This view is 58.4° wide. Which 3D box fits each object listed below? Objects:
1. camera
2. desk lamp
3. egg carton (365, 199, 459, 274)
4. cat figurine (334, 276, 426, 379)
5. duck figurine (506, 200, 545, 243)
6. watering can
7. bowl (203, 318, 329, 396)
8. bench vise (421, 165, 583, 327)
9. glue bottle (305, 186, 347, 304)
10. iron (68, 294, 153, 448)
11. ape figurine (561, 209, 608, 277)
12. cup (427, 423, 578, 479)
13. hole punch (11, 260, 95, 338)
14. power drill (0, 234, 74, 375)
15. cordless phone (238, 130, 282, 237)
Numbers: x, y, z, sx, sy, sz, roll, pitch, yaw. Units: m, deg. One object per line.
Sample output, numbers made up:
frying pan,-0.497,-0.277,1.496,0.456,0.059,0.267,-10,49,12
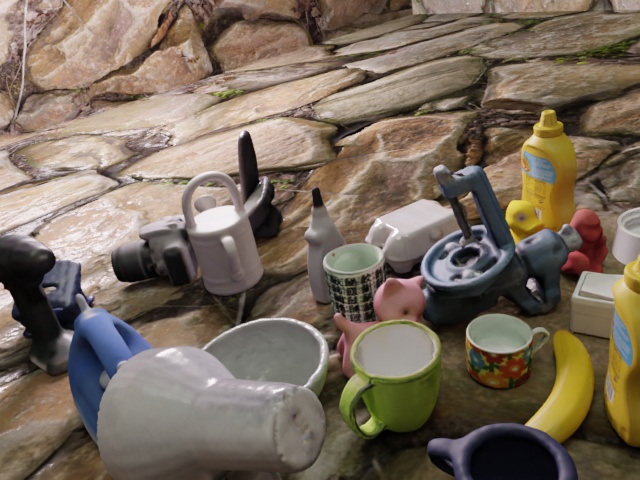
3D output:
camera,-0.291,0.015,1.008,0.137,0.101,0.143,-13,27,-2
desk lamp,-0.056,0.190,0.459,0.202,0.214,0.118,6,32,30
egg carton,0.154,-0.008,0.908,0.150,0.069,0.107,-23,30,-21
cat figurine,0.077,0.094,0.693,0.128,0.118,0.067,-15,28,-7
duck figurine,0.298,-0.020,0.855,0.077,0.086,0.104,-20,28,-15
watering can,-0.165,-0.019,0.920,0.101,0.194,0.172,-33,34,-34
bowl,-0.065,0.167,0.659,0.167,0.075,0.167,-9,27,5
bench vise,0.213,-0.006,0.717,0.208,0.220,0.121,-20,29,-16
glue bottle,0.008,0.003,0.832,0.037,0.173,0.078,12,36,38
iron,-0.225,0.160,0.661,0.119,0.142,0.257,-27,31,-27
ape figurine,0.360,0.002,0.782,0.078,0.092,0.076,-21,29,-17
cup,0.146,0.211,0.468,0.117,0.095,0.092,7,33,32
hole punch,-0.433,0.093,0.927,0.108,0.091,0.101,-10,27,3
power drill,-0.400,0.082,0.807,0.228,0.209,0.076,12,36,38
cordless phone,-0.137,-0.102,1.075,0.094,0.185,0.147,-11,27,2
